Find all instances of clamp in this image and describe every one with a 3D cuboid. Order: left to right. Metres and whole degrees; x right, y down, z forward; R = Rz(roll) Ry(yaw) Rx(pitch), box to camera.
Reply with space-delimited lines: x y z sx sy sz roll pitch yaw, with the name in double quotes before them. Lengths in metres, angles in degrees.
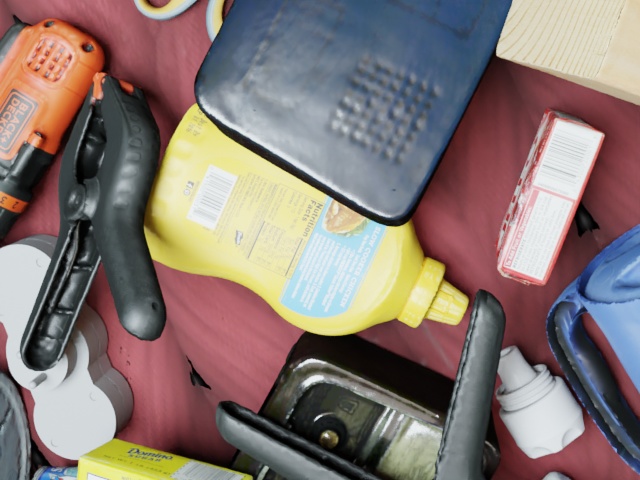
"clamp" -0.113 -0.013 0.580 0.120 0.039 0.171 -4 74 42
"clamp" 0.046 0.146 0.573 0.165 0.036 0.210 -17 98 11

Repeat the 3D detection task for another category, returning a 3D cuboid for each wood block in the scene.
"wood block" 0.205 -0.096 0.513 0.205 0.091 0.090 14 102 -23

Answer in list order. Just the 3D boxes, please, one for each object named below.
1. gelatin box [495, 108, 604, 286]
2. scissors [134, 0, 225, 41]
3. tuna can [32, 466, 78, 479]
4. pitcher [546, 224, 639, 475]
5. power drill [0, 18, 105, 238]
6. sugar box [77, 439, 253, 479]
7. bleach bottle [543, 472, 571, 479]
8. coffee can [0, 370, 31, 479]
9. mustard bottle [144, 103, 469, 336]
"gelatin box" 0.123 -0.025 0.588 0.030 0.073 0.089 20 103 4
"scissors" -0.021 -0.188 0.606 0.202 0.016 0.096 -40 94 12
"tuna can" -0.154 0.182 0.656 0.034 0.086 0.086 -1 100 6
"pitcher" 0.242 0.098 0.577 0.145 0.149 0.243 -30 99 -4
"power drill" -0.244 -0.080 0.623 0.187 0.057 0.184 32 89 -1
"sugar box" -0.096 0.211 0.603 0.093 0.048 0.176 12 102 18
"bleach bottle" 0.095 0.262 0.639 0.102 0.068 0.251 38 100 -7
"coffee can" -0.263 0.135 0.652 0.140 0.102 0.103 -6 99 9
"mustard bottle" -0.004 0.001 0.616 0.191 0.058 0.096 25 93 2
